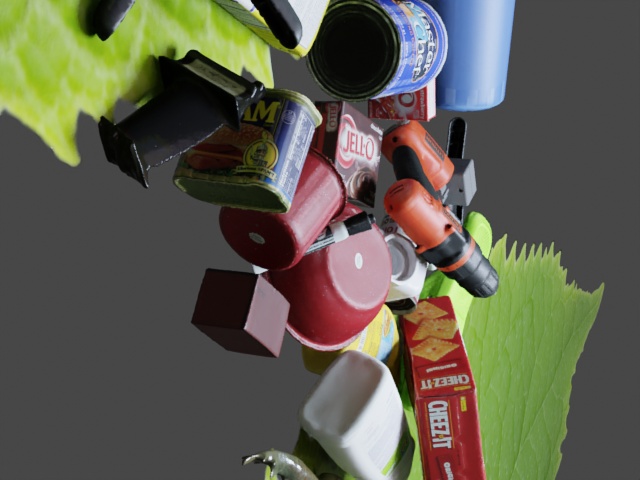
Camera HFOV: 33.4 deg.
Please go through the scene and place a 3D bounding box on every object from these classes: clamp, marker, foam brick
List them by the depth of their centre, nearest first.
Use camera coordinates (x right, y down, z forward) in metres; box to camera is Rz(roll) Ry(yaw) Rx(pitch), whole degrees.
[{"bbox_3d":[-0.098,-0.236,0.766,0.164,0.036,0.210,-12,95,-33],"label":"clamp"},{"bbox_3d":[-0.067,0.063,0.923,0.078,0.051,0.053,51,48,-58],"label":"foam brick"},{"bbox_3d":[-0.006,0.001,0.974,0.020,0.121,0.020,159,-91,-87],"label":"marker"},{"bbox_3d":[0.181,-0.080,1.462,0.120,0.039,0.171,-55,148,-37],"label":"clamp"}]

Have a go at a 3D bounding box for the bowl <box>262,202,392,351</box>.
[{"bbox_3d":[0.020,0.025,1.032,0.161,0.055,0.162,13,72,-43],"label":"bowl"}]

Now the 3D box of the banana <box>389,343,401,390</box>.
[{"bbox_3d":[0.062,0.198,1.258,0.197,0.037,0.069,-59,147,-43],"label":"banana"}]

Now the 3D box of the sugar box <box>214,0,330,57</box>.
[{"bbox_3d":[-0.046,-0.229,0.897,0.176,0.048,0.093,25,86,-62],"label":"sugar box"}]

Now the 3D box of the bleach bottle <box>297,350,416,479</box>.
[{"bbox_3d":[0.052,0.216,1.131,0.102,0.068,0.250,-53,149,-20],"label":"bleach bottle"}]

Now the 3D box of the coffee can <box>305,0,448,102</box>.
[{"bbox_3d":[0.060,-0.196,1.085,0.140,0.103,0.103,-25,118,-62],"label":"coffee can"}]

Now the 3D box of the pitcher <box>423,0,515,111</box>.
[{"bbox_3d":[0.177,-0.291,1.317,0.149,0.145,0.243,-27,124,-48],"label":"pitcher"}]

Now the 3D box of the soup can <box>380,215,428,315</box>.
[{"bbox_3d":[0.092,0.028,1.249,0.068,0.069,0.102,60,42,-52],"label":"soup can"}]

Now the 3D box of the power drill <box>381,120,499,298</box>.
[{"bbox_3d":[0.130,-0.039,1.196,0.184,0.057,0.187,45,21,-32],"label":"power drill"}]

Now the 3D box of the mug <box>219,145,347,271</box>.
[{"bbox_3d":[-0.039,-0.037,0.923,0.081,0.093,0.117,-54,136,-39],"label":"mug"}]

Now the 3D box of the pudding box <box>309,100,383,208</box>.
[{"bbox_3d":[0.026,-0.088,1.112,0.113,0.039,0.090,23,73,-65],"label":"pudding box"}]

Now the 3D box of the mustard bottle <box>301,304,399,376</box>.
[{"bbox_3d":[0.044,0.111,1.171,0.191,0.058,0.096,30,72,-64],"label":"mustard bottle"}]

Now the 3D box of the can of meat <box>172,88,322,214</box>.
[{"bbox_3d":[-0.059,-0.072,0.850,0.057,0.102,0.084,48,54,-58],"label":"can of meat"}]

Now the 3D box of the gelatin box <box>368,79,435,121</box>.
[{"bbox_3d":[0.090,-0.180,1.193,0.030,0.073,0.089,-36,128,-59],"label":"gelatin box"}]

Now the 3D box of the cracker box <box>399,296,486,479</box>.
[{"bbox_3d":[0.138,0.185,1.219,0.213,0.072,0.164,-91,171,-66],"label":"cracker box"}]
